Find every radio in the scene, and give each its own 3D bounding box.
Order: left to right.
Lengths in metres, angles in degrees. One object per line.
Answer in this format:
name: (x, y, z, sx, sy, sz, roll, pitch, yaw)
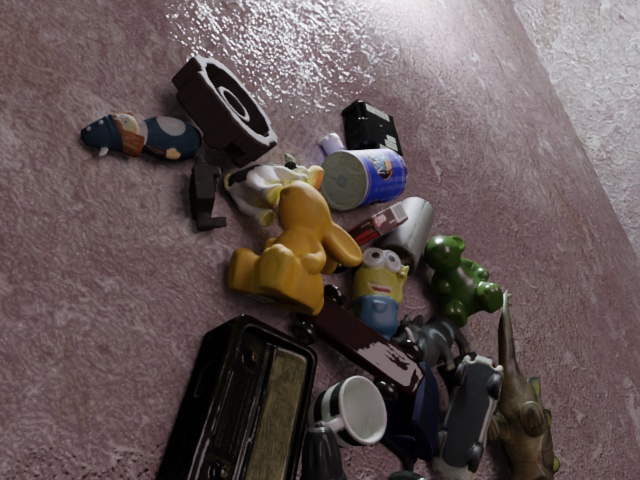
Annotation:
radio: (-0.088, 0.206, 0.605, 0.131, 0.073, 0.230, 36, 43, -26)

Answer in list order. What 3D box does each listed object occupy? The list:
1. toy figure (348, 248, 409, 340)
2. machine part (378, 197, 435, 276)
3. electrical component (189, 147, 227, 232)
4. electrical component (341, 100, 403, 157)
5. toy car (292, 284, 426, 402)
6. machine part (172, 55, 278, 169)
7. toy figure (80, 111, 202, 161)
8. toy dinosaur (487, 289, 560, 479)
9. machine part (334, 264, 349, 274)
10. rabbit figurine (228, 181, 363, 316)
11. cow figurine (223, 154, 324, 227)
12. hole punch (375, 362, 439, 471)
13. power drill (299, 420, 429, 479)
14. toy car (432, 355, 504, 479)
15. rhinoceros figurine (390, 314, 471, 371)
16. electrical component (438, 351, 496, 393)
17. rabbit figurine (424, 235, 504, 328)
toy figure: (0.084, 0.095, 0.858, 0.082, 0.089, 0.180, 22, 59, -33)
machine part: (0.162, -0.008, 1.010, 0.079, 0.079, 0.243, 47, 40, -14)
electrical component: (-0.151, -0.063, 0.725, 0.045, 0.078, 0.102, -1, 59, -21)
electrical component: (0.108, -0.207, 1.099, 0.115, 0.058, 0.134, 16, 55, -38)
toy car: (0.055, 0.147, 0.765, 0.202, 0.053, 0.089, 34, 57, 7)
machine part: (-0.137, -0.189, 0.789, 0.179, 0.056, 0.179, 47, 19, -22)
toy figure: (-0.229, -0.135, 0.696, 0.154, 0.064, 0.057, -2, 112, -48)
toy dinosaur: (0.355, 0.321, 0.953, 0.198, 0.105, 0.471, 13, 72, -61)
machine part: (-0.002, -0.003, 0.865, 0.139, 0.039, 0.084, 47, 32, -11)
rabbit figurine: (-0.022, 0.007, 0.724, 0.162, 0.122, 0.173, 20, 67, -27)
cow figurine: (-0.068, -0.086, 0.822, 0.098, 0.068, 0.167, 29, 32, 21)
hole punch: (0.144, 0.260, 0.809, 0.115, 0.092, 0.142, 44, 37, -23)
power drill: (0.056, 0.329, 0.640, 0.207, 0.086, 0.232, 16, 72, -51)
toy car: (0.236, 0.280, 0.856, 0.202, 0.074, 0.056, -65, 151, -22)
rhinoceros figurine: (0.179, 0.175, 0.911, 0.190, 0.073, 0.112, -8, 73, -49)
electrical component: (0.275, 0.245, 0.986, 0.119, 0.048, 0.075, -12, 76, -50)
rabbit figurine: (0.257, 0.052, 1.020, 0.170, 0.121, 0.159, 57, 19, -25)
